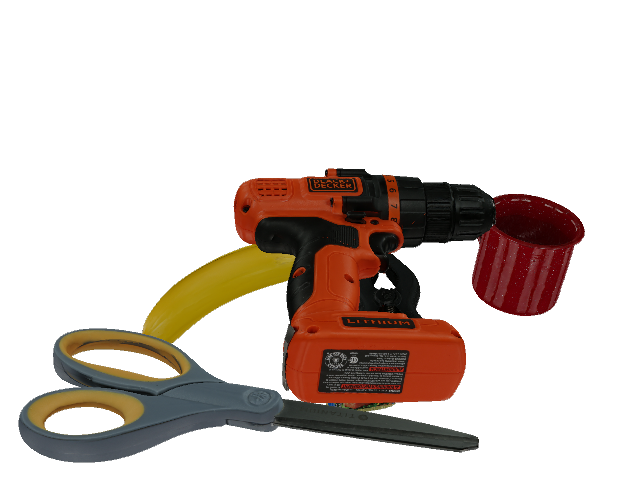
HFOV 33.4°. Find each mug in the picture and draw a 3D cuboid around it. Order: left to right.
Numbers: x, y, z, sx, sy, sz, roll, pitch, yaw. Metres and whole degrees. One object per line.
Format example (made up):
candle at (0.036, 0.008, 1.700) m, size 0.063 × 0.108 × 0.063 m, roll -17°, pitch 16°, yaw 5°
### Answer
mug at (0.180, 0.009, 0.986) m, size 0.093 × 0.081 × 0.117 m, roll -11°, pitch 37°, yaw -28°

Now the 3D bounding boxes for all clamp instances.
clamp at (0.085, 0.077, 1.193) m, size 0.120 × 0.171 × 0.039 m, roll 7°, pitch -42°, yaw 1°

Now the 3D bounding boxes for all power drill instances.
power drill at (0.039, 0.022, 0.690) m, size 0.184 × 0.057 × 0.187 m, roll -1°, pitch 36°, yaw -6°

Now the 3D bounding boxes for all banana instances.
banana at (-0.077, 0.043, 0.887) m, size 0.198 × 0.037 × 0.069 m, roll -22°, pitch -50°, yaw 15°

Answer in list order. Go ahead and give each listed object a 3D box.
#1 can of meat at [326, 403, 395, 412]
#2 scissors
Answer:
can of meat at (0.056, 0.177, 1.406) m, size 0.102 × 0.084 × 0.057 m, roll -5°, pitch 25°, yaw -22°
scissors at (-0.043, 0.081, 0.460) m, size 0.202 × 0.016 × 0.096 m, roll 15°, pitch 31°, yaw 24°
